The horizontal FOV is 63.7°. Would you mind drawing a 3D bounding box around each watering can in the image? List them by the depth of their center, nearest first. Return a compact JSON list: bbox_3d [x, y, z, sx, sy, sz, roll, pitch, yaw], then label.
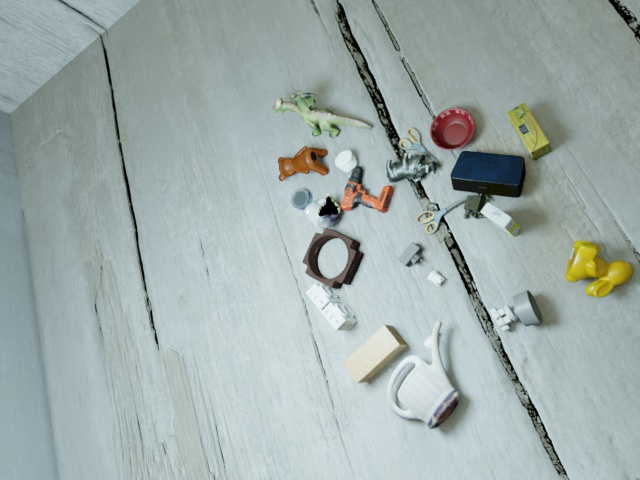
[{"bbox_3d":[0.361,0.458,1.685,0.227,0.103,0.345,39,103,29],"label":"watering can"}]

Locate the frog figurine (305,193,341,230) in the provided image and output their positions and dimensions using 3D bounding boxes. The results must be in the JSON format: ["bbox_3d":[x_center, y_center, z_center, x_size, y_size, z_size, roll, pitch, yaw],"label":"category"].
[{"bbox_3d":[0.006,-0.102,2.035,0.157,0.122,0.140,-31,48,57],"label":"frog figurine"}]

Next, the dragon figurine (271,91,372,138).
[{"bbox_3d":[-0.012,-0.515,2.059,0.411,0.240,0.123,9,79,31],"label":"dragon figurine"}]
